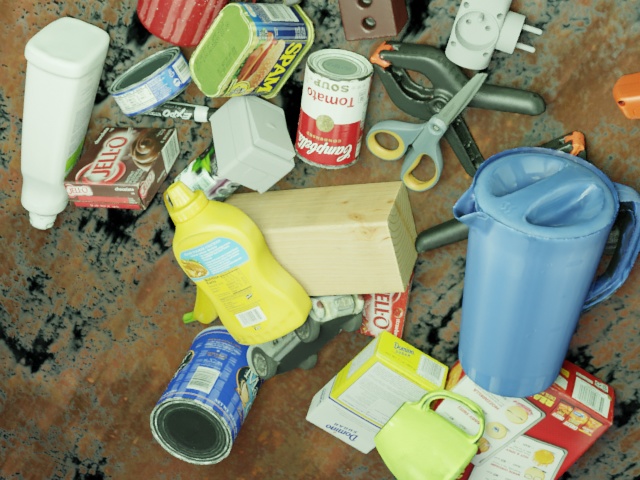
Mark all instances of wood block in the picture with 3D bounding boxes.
[{"bbox_3d":[-0.007,0.001,1.154,0.206,0.090,0.091,-4,121,20],"label":"wood block"}]

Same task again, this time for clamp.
[{"bbox_3d":[0.132,-0.142,1.041,0.171,0.039,0.120,38,130,-11],"label":"clamp"},{"bbox_3d":[0.201,-0.028,1.094,0.164,0.036,0.210,19,127,-2],"label":"clamp"}]

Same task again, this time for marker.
[{"bbox_3d":[-0.150,-0.140,1.153,0.121,0.020,0.020,9,125,13],"label":"marker"}]

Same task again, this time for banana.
[{"bbox_3d":[-0.142,0.029,1.251,0.070,0.037,0.198,7,124,14],"label":"banana"}]

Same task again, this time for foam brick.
[{"bbox_3d":[0.047,-0.233,1.003,0.053,0.051,0.078,-2,122,20],"label":"foam brick"}]

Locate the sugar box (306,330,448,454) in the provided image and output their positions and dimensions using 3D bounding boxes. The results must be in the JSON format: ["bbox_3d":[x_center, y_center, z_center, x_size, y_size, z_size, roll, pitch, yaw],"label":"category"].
[{"bbox_3d":[0.065,0.183,1.262,0.093,0.048,0.176,32,138,-9],"label":"sugar box"}]

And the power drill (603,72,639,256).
[{"bbox_3d":[0.334,-0.069,1.014,0.185,0.057,0.187,-9,121,23],"label":"power drill"}]

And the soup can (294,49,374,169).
[{"bbox_3d":[0.014,-0.132,1.072,0.068,0.068,0.102,15,125,9],"label":"soup can"}]

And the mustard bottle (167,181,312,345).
[{"bbox_3d":[-0.096,0.019,1.102,0.096,0.058,0.191,-20,115,34],"label":"mustard bottle"}]

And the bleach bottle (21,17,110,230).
[{"bbox_3d":[-0.291,-0.112,1.167,0.068,0.102,0.251,22,126,2],"label":"bleach bottle"}]

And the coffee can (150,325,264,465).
[{"bbox_3d":[-0.131,0.185,1.287,0.103,0.140,0.103,9,125,13],"label":"coffee can"}]

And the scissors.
[{"bbox_3d":[0.097,-0.118,1.045,0.096,0.016,0.202,30,149,11],"label":"scissors"}]

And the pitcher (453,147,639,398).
[{"bbox_3d":[0.212,0.040,1.045,0.149,0.144,0.243,26,138,25],"label":"pitcher"}]

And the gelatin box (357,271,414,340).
[{"bbox_3d":[0.064,0.069,1.212,0.073,0.030,0.089,13,126,9],"label":"gelatin box"}]

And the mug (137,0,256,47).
[{"bbox_3d":[-0.118,-0.242,1.040,0.117,0.093,0.082,4,139,-27],"label":"mug"}]

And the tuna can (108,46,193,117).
[{"bbox_3d":[-0.174,-0.163,1.103,0.086,0.086,0.033,-17,117,28],"label":"tuna can"}]

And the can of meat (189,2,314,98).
[{"bbox_3d":[-0.068,-0.185,1.043,0.057,0.083,0.102,56,129,20],"label":"can of meat"}]

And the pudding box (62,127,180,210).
[{"bbox_3d":[-0.212,-0.079,1.156,0.090,0.113,0.039,4,127,16],"label":"pudding box"}]

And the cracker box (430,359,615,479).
[{"bbox_3d":[0.211,0.211,1.233,0.164,0.072,0.214,30,128,0],"label":"cracker box"}]
